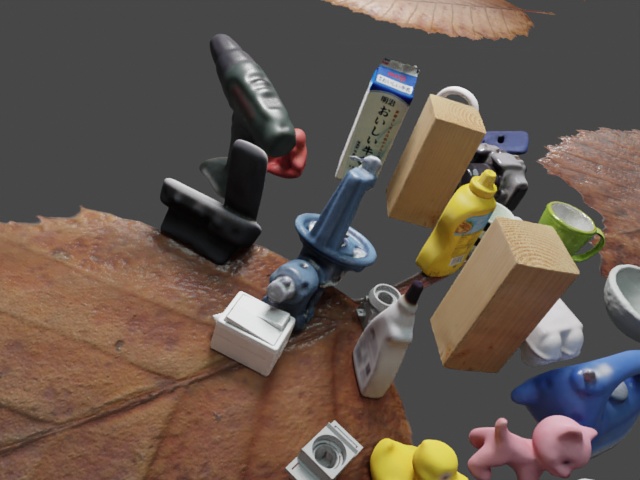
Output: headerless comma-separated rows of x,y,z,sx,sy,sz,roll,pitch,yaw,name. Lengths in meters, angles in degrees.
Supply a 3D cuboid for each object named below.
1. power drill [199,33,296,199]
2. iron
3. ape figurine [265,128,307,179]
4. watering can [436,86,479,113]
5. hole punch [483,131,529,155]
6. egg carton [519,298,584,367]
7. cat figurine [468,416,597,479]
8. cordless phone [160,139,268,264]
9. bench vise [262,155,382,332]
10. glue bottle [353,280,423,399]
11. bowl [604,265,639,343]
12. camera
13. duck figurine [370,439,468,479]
-0.126,-0.178,0.898,0.076,0.208,0.229,-15,51,-37,power drill
0.386,0.191,0.760,0.259,0.141,0.118,-7,47,-32,iron
-0.052,-0.154,0.998,0.076,0.092,0.077,-11,49,-34,ape figurine
0.243,-0.212,1.123,0.101,0.194,0.173,24,38,3,watering can
0.400,-0.203,1.270,0.101,0.091,0.109,24,38,2,hole punch
0.325,0.121,0.871,0.107,0.069,0.150,-5,45,-29,egg carton
0.251,0.236,0.662,0.128,0.118,0.067,18,38,-4,cat figurine
-0.141,-0.074,0.788,0.147,0.185,0.094,26,38,5,cordless phone
0.018,0.007,0.739,0.121,0.220,0.207,22,38,1,bench vise
0.086,0.112,0.686,0.037,0.173,0.078,9,40,-15,glue bottle
0.548,0.124,0.968,0.167,0.075,0.167,13,39,-11,bowl
0.331,-0.137,1.151,0.137,0.101,0.143,-1,44,-26,camera
0.109,0.244,0.611,0.104,0.086,0.078,34,40,15,duck figurine
